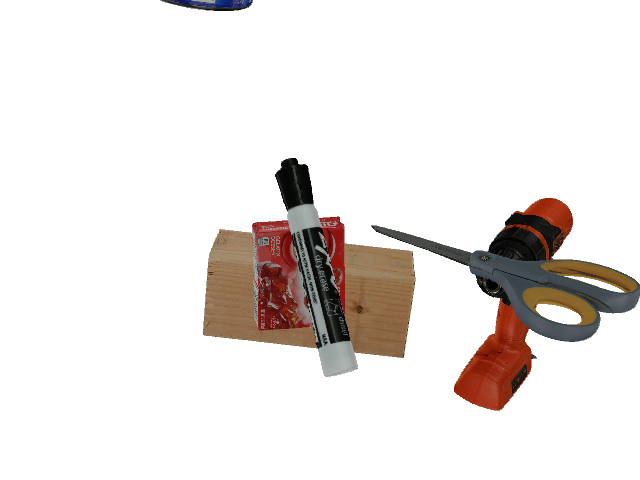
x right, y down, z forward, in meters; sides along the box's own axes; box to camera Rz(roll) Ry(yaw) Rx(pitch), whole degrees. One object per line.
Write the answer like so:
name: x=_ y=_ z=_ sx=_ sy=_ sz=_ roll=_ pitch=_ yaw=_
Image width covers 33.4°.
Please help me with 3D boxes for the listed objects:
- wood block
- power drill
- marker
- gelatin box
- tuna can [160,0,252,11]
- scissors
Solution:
wood block: x=-0.011 y=0.054 z=1.106 sx=0.206 sy=0.091 sz=0.090 roll=7 pitch=19 yaw=1
power drill: x=0.179 y=0.065 z=1.015 sx=0.057 sy=0.188 sz=0.184 roll=23 pitch=30 yaw=22
marker: x=-0.003 y=0.013 z=0.579 sx=0.020 sy=0.121 sz=0.020 roll=-14 pitch=-12 yaw=-3
gelatin box: x=-0.017 y=0.027 z=0.869 sx=0.073 sy=0.089 sz=0.030 roll=-3 pitch=21 yaw=-9
tuna can: x=-0.093 y=-0.205 z=0.829 sx=0.086 sy=0.034 sz=0.086 roll=8 pitch=24 yaw=-4
scissors: x=0.116 y=0.027 z=0.739 sx=0.202 sy=0.016 sz=0.096 roll=10 pitch=31 yaw=20
